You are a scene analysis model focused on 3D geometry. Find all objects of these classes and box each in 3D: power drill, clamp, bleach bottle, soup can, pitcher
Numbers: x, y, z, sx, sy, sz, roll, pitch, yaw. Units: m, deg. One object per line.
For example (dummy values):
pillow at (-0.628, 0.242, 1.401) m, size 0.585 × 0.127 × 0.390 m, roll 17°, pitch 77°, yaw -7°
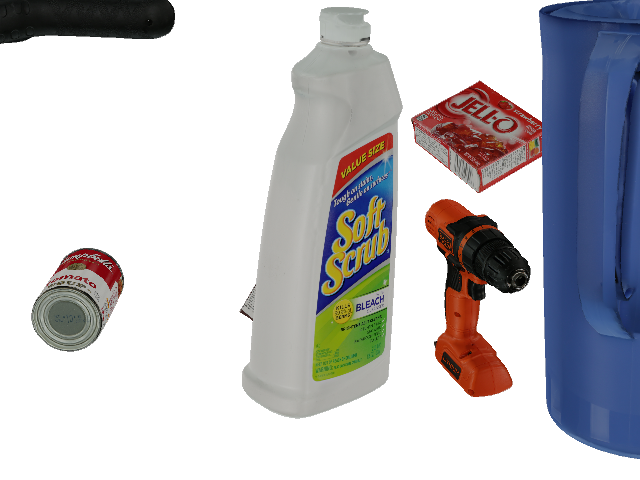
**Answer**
power drill at (0.166, 0.066, 1.120) m, size 0.057 × 0.188 × 0.184 m, roll -10°, pitch 25°, yaw -14°
clamp at (-0.174, -0.138, 0.615) m, size 0.171 × 0.039 × 0.120 m, roll -4°, pitch 22°, yaw -11°
bleach bottle at (0.003, -0.019, 0.679) m, size 0.102 × 0.251 × 0.068 m, roll -15°, pitch 26°, yaw -39°
soup can at (-0.234, 0.056, 1.032) m, size 0.068 × 0.068 × 0.102 m, roll 0°, pitch 20°, yaw 2°
pitcher at (0.176, -0.007, 0.571) m, size 0.149 × 0.243 × 0.145 m, roll -5°, pitch 18°, yaw -13°

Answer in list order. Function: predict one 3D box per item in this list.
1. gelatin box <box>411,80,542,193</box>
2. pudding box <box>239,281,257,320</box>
gelatin box at (0.128, -0.086, 0.860) m, size 0.073 × 0.030 × 0.089 m, roll -29°, pitch 47°, yaw -17°
pudding box at (-0.037, 0.041, 1.250) m, size 0.039 × 0.090 × 0.113 m, roll 35°, pitch 32°, yaw 8°
